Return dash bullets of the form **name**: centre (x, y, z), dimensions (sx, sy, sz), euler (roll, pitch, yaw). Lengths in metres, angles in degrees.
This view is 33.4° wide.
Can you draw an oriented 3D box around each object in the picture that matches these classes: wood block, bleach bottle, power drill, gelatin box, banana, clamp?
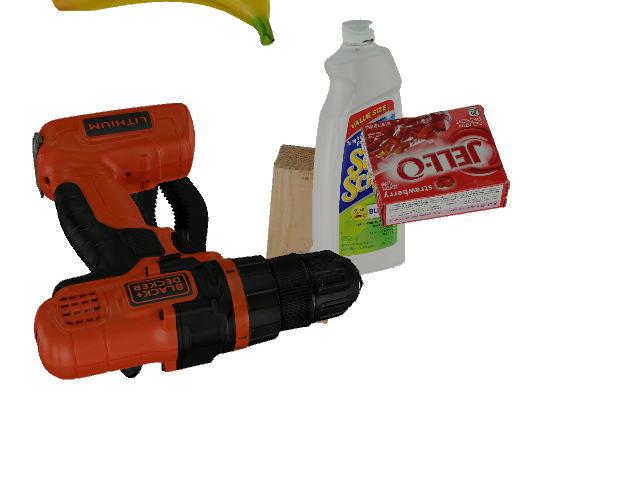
- **wood block**: centre (-0.020, -0.009, 1.379), dimensions (0.090, 0.206, 0.090), euler (7, 24, 2)
- **bleach bottle**: centre (0.034, -0.092, 1.068), dimensions (0.102, 0.251, 0.068), euler (-10, 23, -17)
- **power drill**: centre (-0.087, -0.007, 0.636), dimensions (0.184, 0.057, 0.188), euler (-10, 44, -19)
- **gelatin box**: centre (0.078, -0.053, 0.735), dimensions (0.089, 0.073, 0.030), euler (-10, -36, -3)
- **banana**: centre (-0.122, -0.205, 0.874), dimensions (0.198, 0.069, 0.037), euler (11, -41, 15)
- **clamp**: centre (-0.132, 0.014, 1.017), dimensions (0.036, 0.210, 0.164), euler (-7, 0, 44)
